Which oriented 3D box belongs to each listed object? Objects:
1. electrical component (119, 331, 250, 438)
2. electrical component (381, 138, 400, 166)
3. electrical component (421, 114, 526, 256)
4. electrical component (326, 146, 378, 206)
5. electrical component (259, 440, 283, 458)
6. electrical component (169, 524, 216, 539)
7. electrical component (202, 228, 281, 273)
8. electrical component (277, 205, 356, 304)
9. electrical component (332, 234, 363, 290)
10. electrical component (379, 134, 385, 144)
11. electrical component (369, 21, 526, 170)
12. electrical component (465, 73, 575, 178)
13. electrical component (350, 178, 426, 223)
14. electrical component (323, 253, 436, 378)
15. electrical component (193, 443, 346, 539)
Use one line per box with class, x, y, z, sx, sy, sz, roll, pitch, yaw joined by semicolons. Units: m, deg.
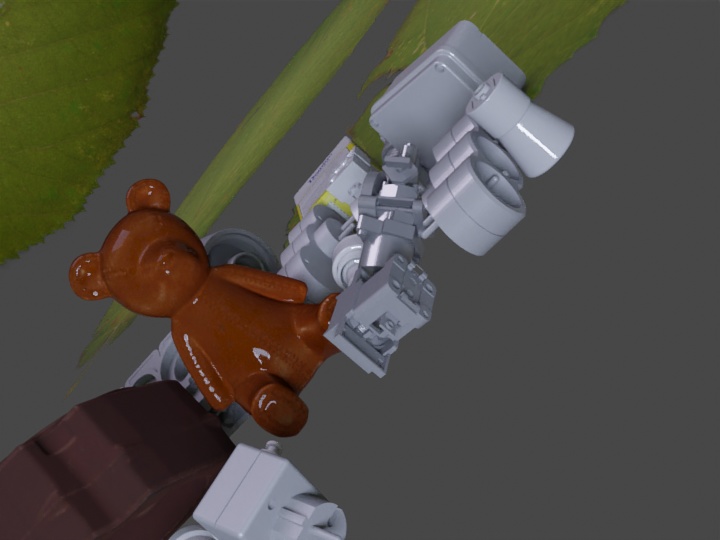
electrical component;-0.162;0.119;0.919;0.150;0.062;0.089;-46;43;19
electrical component;0.039;-0.097;0.948;0.048;0.048;0.062;-36;27;47
electrical component;0.067;-0.050;0.721;0.074;0.052;0.138;-45;15;25
electrical component;0.004;-0.076;0.977;0.048;0.055;0.066;-46;15;20
electrical component;-0.067;0.141;0.681;0.040;0.040;0.078;-39;18;40
electrical component;-0.101;0.186;0.675;0.040;0.040;0.046;-53;20;-6
electrical component;-0.127;0.010;1.074;0.060;0.108;0.108;-26;28;47
electrical component;-0.028;-0.020;0.942;0.074;0.052;0.138;-45;15;24
electrical component;0.000;0.000;0.823;0.043;0.043;0.062;-47;16;18
electrical component;0.045;-0.145;1.063;0.046;0.040;0.040;-61;16;-15
electrical component;0.070;-0.139;0.885;0.113;0.078;0.057;-33;19;51
electrical component;0.101;-0.097;0.700;0.044;0.065;0.044;-47;16;18
electrical component;0.028;-0.047;0.834;0.047;0.055;0.055;-43;16;18
electrical component;0.015;0.027;0.711;0.064;0.042;0.081;-39;19;29
electrical component;-0.033;0.134;0.558;0.077;0.065;0.047;10;57;42
